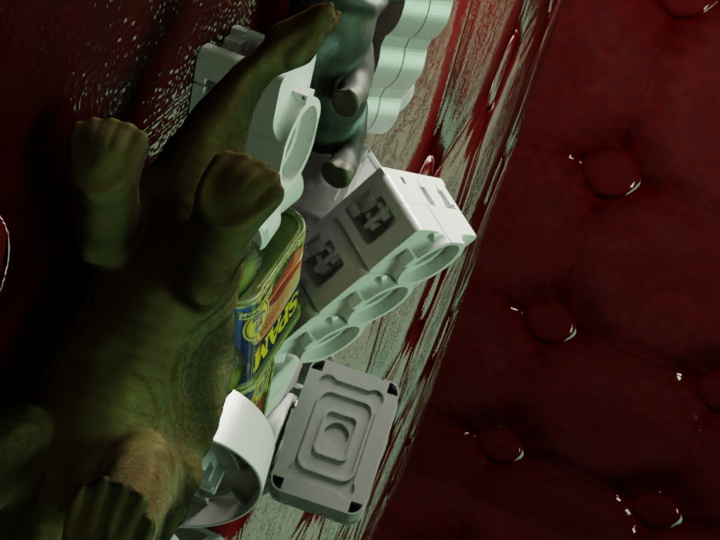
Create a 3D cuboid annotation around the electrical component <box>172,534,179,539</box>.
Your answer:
[{"bbox_3d":[-0.145,0.193,0.722,0.083,0.047,0.075,101,15,-49],"label":"electrical component"}]

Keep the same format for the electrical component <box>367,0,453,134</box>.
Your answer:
[{"bbox_3d":[0.002,-0.153,0.745,0.138,0.074,0.052,-61,-138,41],"label":"electrical component"}]

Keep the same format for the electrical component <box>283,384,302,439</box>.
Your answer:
[{"bbox_3d":[-0.065,0.127,1.003,0.055,0.055,0.047,-55,168,-54],"label":"electrical component"}]

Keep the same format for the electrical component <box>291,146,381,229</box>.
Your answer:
[{"bbox_3d":[-0.023,-0.064,0.814,0.061,0.061,0.096,-66,162,-7],"label":"electrical component"}]

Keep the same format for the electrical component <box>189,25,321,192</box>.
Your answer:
[{"bbox_3d":[-0.058,-0.077,0.583,0.050,0.056,0.089,-55,163,-55],"label":"electrical component"}]

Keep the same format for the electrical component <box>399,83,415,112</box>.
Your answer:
[{"bbox_3d":[0.017,-0.150,0.849,0.047,0.055,0.055,44,68,-84],"label":"electrical component"}]

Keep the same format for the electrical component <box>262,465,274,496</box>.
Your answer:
[{"bbox_3d":[-0.091,0.169,0.952,0.047,0.055,0.055,4,107,-84],"label":"electrical component"}]

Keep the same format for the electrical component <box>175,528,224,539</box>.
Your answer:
[{"bbox_3d":[-0.144,0.237,0.812,0.056,0.050,0.089,34,77,-80],"label":"electrical component"}]

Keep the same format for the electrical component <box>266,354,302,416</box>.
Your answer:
[{"bbox_3d":[-0.074,0.063,0.829,0.083,0.047,0.075,-44,154,-67],"label":"electrical component"}]

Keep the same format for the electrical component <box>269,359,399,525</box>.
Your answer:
[{"bbox_3d":[-0.020,0.137,0.858,0.057,0.078,0.113,99,9,-69],"label":"electrical component"}]

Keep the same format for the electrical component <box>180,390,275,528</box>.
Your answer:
[{"bbox_3d":[-0.103,0.111,0.640,0.064,0.099,0.099,-67,173,-47],"label":"electrical component"}]

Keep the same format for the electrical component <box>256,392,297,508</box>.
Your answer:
[{"bbox_3d":[-0.092,0.130,0.853,0.096,0.061,0.061,-67,175,-64],"label":"electrical component"}]

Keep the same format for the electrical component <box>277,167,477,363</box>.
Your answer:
[{"bbox_3d":[0.000,0.000,0.778,0.150,0.061,0.089,-40,159,25],"label":"electrical component"}]

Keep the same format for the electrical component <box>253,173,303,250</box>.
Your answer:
[{"bbox_3d":[-0.065,-0.041,0.654,0.045,0.045,0.055,101,15,-48],"label":"electrical component"}]
